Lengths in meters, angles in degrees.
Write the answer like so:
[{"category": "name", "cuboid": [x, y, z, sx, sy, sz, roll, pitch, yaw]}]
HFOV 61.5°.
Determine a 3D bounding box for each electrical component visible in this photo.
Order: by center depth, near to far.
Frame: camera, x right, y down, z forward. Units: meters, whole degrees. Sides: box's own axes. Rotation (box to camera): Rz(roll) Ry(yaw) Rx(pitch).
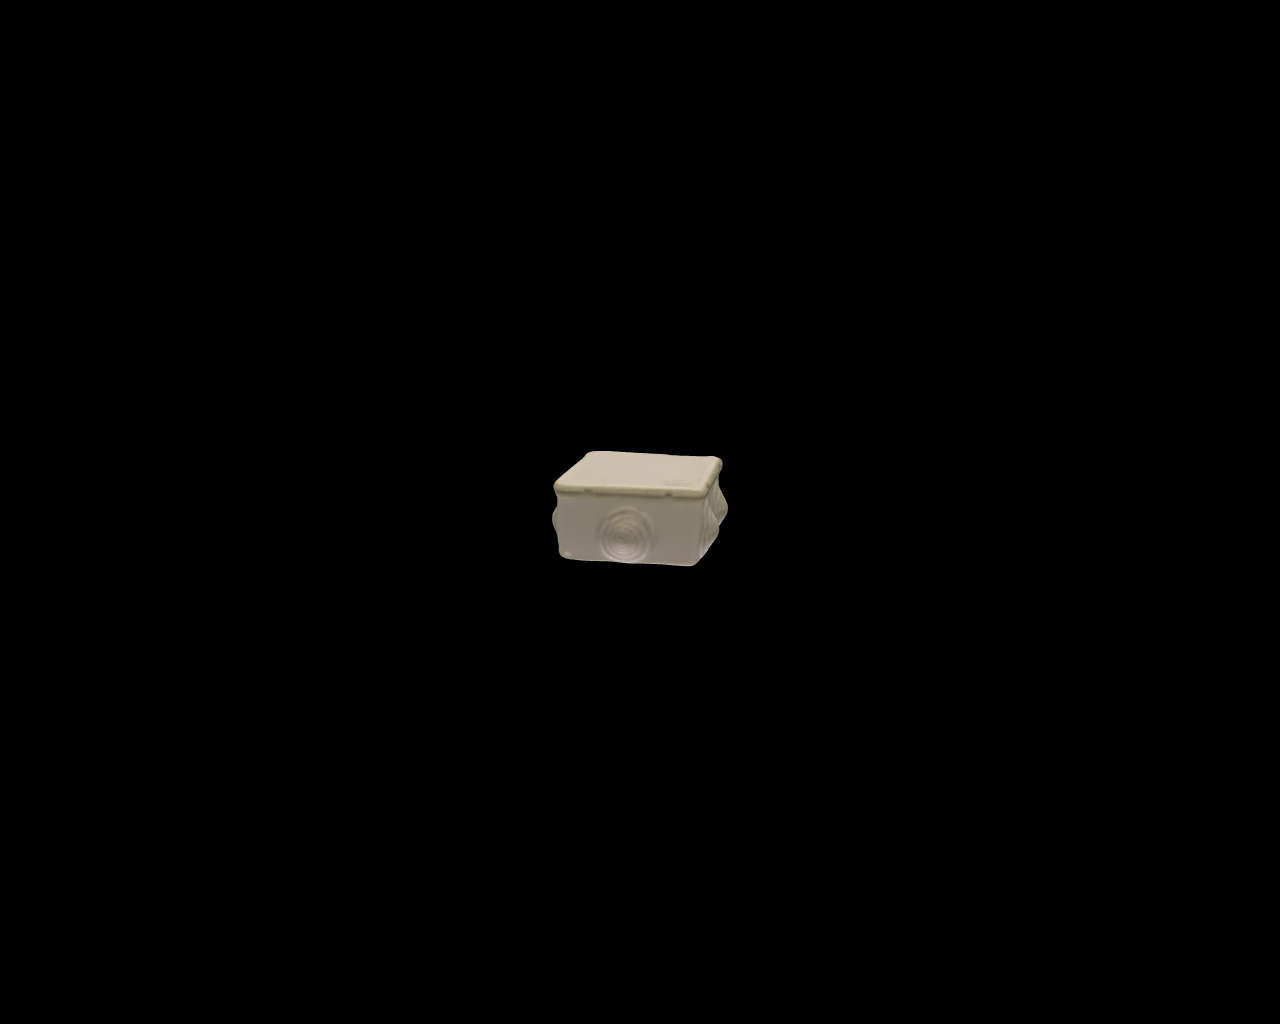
[{"category": "electrical component", "cuboid": [0.001, -0.003, 0.650, 0.100, 0.048, 0.100, 3, 16, 11]}]
